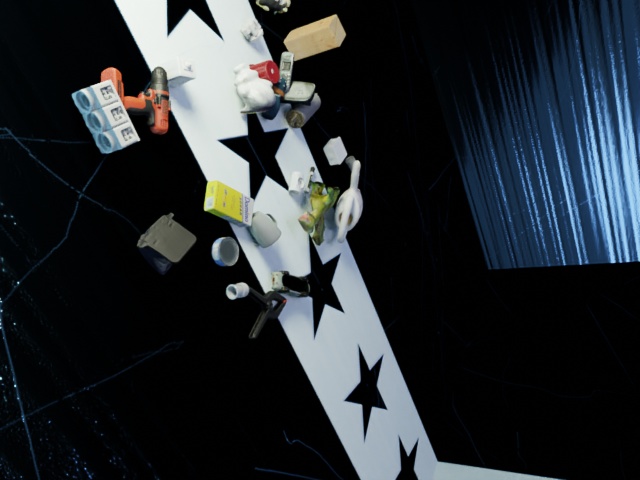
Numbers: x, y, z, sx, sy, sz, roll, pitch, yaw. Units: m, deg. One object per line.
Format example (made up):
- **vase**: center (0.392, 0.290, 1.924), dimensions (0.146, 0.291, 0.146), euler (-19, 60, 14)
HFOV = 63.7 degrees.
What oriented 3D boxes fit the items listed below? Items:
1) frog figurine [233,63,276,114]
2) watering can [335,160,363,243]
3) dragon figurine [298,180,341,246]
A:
- **frog figurine**: center (-0.213, -0.498, 1.683), dimensions (0.139, 0.123, 0.157), euler (-24, 117, -37)
- **watering can**: center (0.124, -0.160, 2.054), dimensions (0.227, 0.104, 0.343), euler (-60, 163, -72)
- **dragon figurine**: center (0.006, -0.100, 1.984), dimensions (0.411, 0.122, 0.242), euler (-4, 107, -73)
